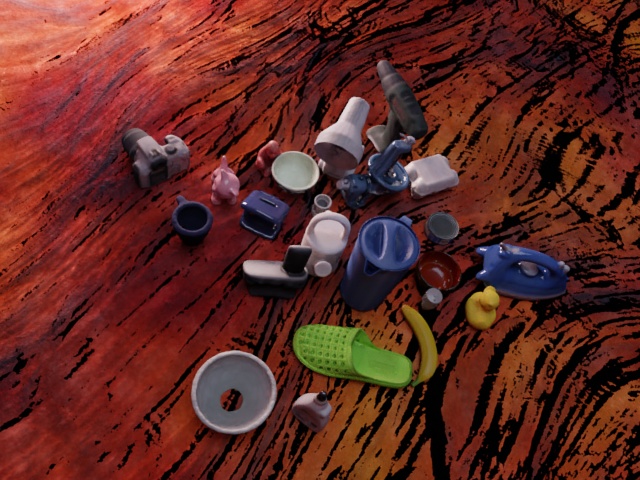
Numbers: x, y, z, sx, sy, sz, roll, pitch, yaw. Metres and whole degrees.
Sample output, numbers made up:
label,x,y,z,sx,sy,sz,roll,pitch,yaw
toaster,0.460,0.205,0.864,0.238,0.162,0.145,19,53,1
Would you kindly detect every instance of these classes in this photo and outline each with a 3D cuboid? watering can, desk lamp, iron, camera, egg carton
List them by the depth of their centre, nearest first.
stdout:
label,x,y,z,sx,sy,sz,roll,pitch,yaw
watering can,0.014,0.005,1.314,0.101,0.194,0.172,-8,62,-18
camera,-0.411,-0.221,1.403,0.143,0.101,0.136,-32,71,-28
iron,0.527,0.071,1.431,0.258,0.141,0.118,13,57,-5
desk lamp,0.060,-0.249,1.467,0.118,0.213,0.203,23,57,1
egg carton,0.300,-0.173,1.565,0.150,0.069,0.107,-19,66,-23

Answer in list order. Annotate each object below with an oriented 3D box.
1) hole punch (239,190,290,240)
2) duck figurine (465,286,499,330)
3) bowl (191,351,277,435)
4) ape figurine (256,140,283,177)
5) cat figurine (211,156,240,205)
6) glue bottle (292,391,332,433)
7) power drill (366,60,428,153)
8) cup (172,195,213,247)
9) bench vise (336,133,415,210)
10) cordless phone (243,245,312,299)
label,x,y,z,sx,sy,sz,roll,pitch,yaw
hole punch,-0.134,-0.074,1.387,0.108,0.091,0.101,26,57,3
duck figurine,0.399,0.160,1.379,0.077,0.086,0.104,21,57,0
bowl,-0.174,0.314,1.154,0.167,0.074,0.167,6,58,-10
ape figurine,-0.127,-0.219,1.475,0.078,0.092,0.076,-7,61,-17
cat figurine,-0.229,-0.143,1.390,0.067,0.117,0.127,-1,60,-14
glue bottle,-0.008,0.328,1.127,0.078,0.173,0.037,38,59,11
power drill,0.198,-0.340,1.558,0.076,0.208,0.229,-23,67,-24
cup,-0.301,-0.037,1.322,0.092,0.095,0.117,-26,68,-25
bench vise,0.153,-0.164,1.434,0.208,0.219,0.121,-34,72,-28
cordless phone,-0.093,0.051,1.266,0.148,0.185,0.094,2,59,-12
